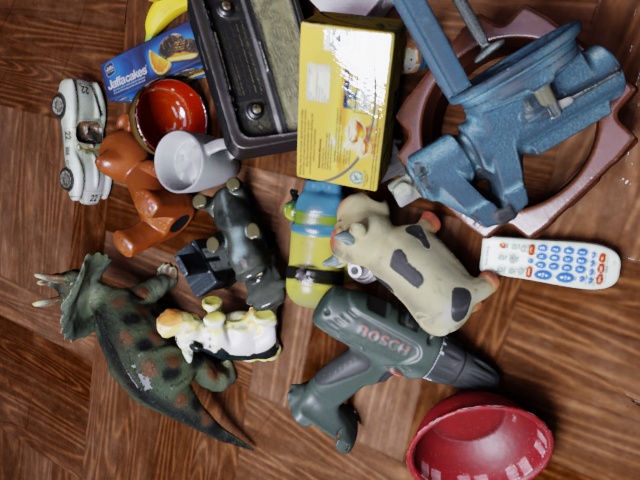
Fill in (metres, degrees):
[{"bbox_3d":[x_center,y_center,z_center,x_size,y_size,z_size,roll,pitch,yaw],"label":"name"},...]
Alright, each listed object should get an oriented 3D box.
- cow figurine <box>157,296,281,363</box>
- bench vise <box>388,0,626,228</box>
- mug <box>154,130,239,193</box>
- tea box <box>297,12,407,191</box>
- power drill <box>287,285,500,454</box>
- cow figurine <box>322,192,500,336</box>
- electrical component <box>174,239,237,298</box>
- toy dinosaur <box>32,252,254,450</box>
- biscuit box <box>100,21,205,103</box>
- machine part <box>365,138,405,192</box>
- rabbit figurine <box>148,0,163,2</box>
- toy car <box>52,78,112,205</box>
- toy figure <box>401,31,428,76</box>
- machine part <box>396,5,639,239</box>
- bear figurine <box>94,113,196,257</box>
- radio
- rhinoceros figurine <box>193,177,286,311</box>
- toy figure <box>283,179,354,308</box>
[{"bbox_3d":[-0.139,0.132,0.753,0.167,0.068,0.098,-3,118,-4],"label":"cow figurine"},{"bbox_3d":[0.131,-0.140,0.473,0.224,0.129,0.240,-29,101,20],"label":"bench vise"},{"bbox_3d":[-0.153,-0.112,0.739,0.110,0.107,0.081,-28,84,24],"label":"mug"},{"bbox_3d":[0.031,-0.146,0.575,0.098,0.068,0.169,14,125,13],"label":"tea box"},{"bbox_3d":[0.070,0.172,0.660,0.232,0.086,0.207,34,123,-6],"label":"power drill"},{"bbox_3d":[0.091,0.025,0.610,0.195,0.127,0.085,48,145,15],"label":"cow figurine"},{"bbox_3d":[-0.167,0.040,0.759,0.048,0.119,0.075,-36,82,26],"label":"electrical component"},{"bbox_3d":[-0.253,0.161,0.779,0.405,0.192,0.131,49,117,15],"label":"toy dinosaur"},{"bbox_3d":[-0.227,-0.256,0.785,0.203,0.059,0.062,-12,91,29],"label":"biscuit box"},{"bbox_3d":[0.057,-0.133,0.660,0.084,0.039,0.138,-21,86,47],"label":"machine part"},{"bbox_3d":[-0.233,-0.393,0.740,0.162,0.121,0.173,-38,57,4],"label":"rabbit figurine"},{"bbox_3d":[-0.382,-0.158,0.870,0.056,0.073,0.201,-1,96,29],"label":"toy car"},{"bbox_3d":[0.066,-0.216,0.609,0.155,0.064,0.057,7,83,1],"label":"toy figure"},{"bbox_3d":[0.201,-0.117,0.566,0.201,0.087,0.201,45,114,14],"label":"machine part"},{"bbox_3d":[-0.280,-0.089,0.798,0.196,0.132,0.120,47,120,8],"label":"bear figurine"},{"bbox_3d":[-0.078,-0.221,0.670,0.131,0.073,0.229,-16,88,-13],"label":"radio"},{"bbox_3d":[-0.104,0.007,0.731,0.073,0.112,0.190,-26,69,0],"label":"rhinoceros figurine"},{"bbox_3d":[-0.005,-0.003,0.685,0.082,0.089,0.180,14,105,31],"label":"toy figure"}]
